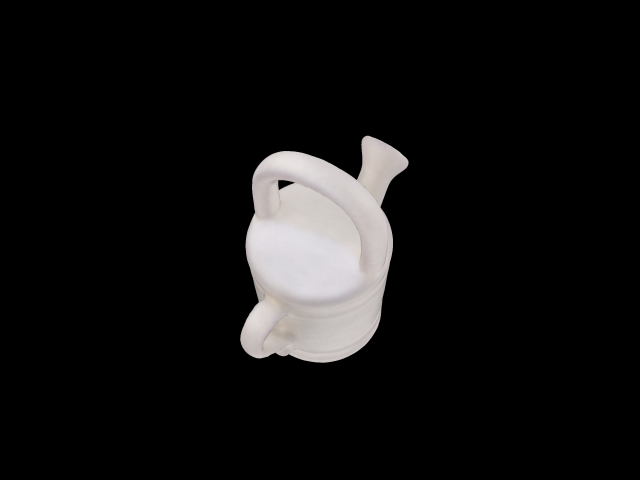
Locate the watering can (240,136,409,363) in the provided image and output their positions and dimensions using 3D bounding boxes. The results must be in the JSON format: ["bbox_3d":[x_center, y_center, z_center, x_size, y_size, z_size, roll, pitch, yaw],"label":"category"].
[{"bbox_3d":[0.002,0.000,0.401,0.101,0.194,0.173,10,60,6],"label":"watering can"}]
